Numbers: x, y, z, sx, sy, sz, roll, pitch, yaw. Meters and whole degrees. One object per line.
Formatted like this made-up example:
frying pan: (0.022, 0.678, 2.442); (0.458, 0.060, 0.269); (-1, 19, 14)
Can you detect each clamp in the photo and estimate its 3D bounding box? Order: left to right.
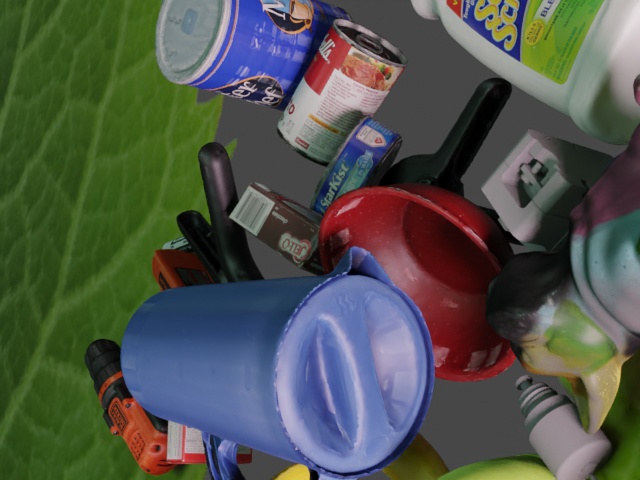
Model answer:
clamp: (-0.071, 0.028, 0.915); (0.210, 0.036, 0.165); (64, 159, 20)
clamp: (0.093, -0.025, 0.772); (0.172, 0.039, 0.120); (-41, 52, 45)

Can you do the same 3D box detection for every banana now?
banana: (0.039, 0.156, 0.772); (0.198, 0.037, 0.070); (34, 101, 43)

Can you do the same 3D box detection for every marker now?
marker: (-0.113, -0.002, 1.034); (0.121, 0.020, 0.020); (-20, 67, 47)

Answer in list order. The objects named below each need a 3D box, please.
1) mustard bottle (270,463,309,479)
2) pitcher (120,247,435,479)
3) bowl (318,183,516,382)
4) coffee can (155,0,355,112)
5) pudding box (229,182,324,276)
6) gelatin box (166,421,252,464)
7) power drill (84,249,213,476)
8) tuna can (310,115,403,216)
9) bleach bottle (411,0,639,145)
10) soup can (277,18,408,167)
mustard bottle: (-0.063, 0.241, 0.858); (0.058, 0.096, 0.192); (52, 134, 4)
pitcher: (-0.046, 0.099, 0.771); (0.243, 0.149, 0.145); (-3, 122, 53)
bowl: (0.078, 0.018, 0.730); (0.162, 0.055, 0.162); (27, 140, 25)
coffee can: (-0.053, -0.167, 0.901); (0.103, 0.140, 0.103); (-15, 70, 48)
pudding box: (-0.006, 0.001, 0.844); (0.114, 0.089, 0.039); (36, 98, 50)
gelatin box: (-0.096, 0.151, 0.936); (0.030, 0.073, 0.089); (-15, 71, 49)
power drill: (-0.161, 0.105, 1.041); (0.185, 0.057, 0.188); (46, 120, 41)
tuna can: (0.029, -0.051, 0.821); (0.034, 0.086, 0.086); (32, 112, 7)
bleach bottle: (0.133, -0.155, 0.734); (0.251, 0.068, 0.103); (39, 107, 50)
soup can: (0.017, -0.117, 0.861); (0.102, 0.068, 0.068); (-59, 43, 24)
